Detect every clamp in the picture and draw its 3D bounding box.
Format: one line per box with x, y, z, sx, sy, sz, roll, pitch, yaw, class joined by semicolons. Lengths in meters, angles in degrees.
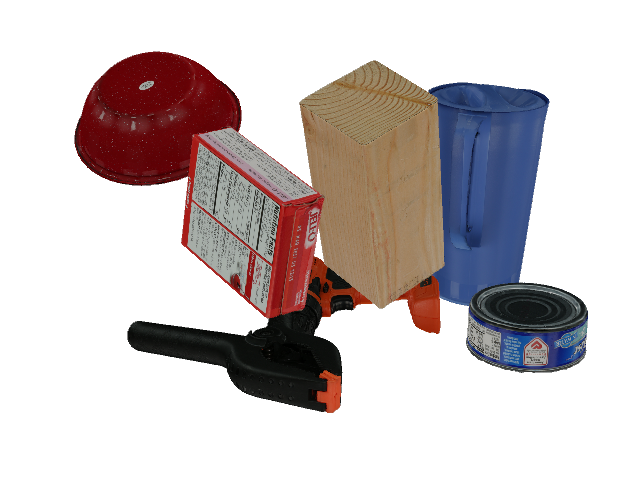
-0.041;0.090;0.901;0.164;0.036;0.210;-15;23;-39;clamp

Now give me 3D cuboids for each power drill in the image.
0.045;0.072;1.238;0.188;0.057;0.184;0;27;6;power drill

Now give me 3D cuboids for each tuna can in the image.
0.149;0.061;0.768;0.086;0.034;0.086;-1;21;0;tuna can

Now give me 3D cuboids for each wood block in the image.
0.053;-0.049;0.998;0.090;0.206;0.091;-32;49;-22;wood block

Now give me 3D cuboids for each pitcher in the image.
0.177;-0.049;1.206;0.149;0.243;0.145;-9;24;-24;pitcher

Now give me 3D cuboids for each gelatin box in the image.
-0.039;-0.011;0.589;0.030;0.073;0.089;-17;40;-37;gelatin box

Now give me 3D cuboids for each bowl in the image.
-0.157;-0.126;0.997;0.162;0.162;0.055;0;-41;8;bowl
